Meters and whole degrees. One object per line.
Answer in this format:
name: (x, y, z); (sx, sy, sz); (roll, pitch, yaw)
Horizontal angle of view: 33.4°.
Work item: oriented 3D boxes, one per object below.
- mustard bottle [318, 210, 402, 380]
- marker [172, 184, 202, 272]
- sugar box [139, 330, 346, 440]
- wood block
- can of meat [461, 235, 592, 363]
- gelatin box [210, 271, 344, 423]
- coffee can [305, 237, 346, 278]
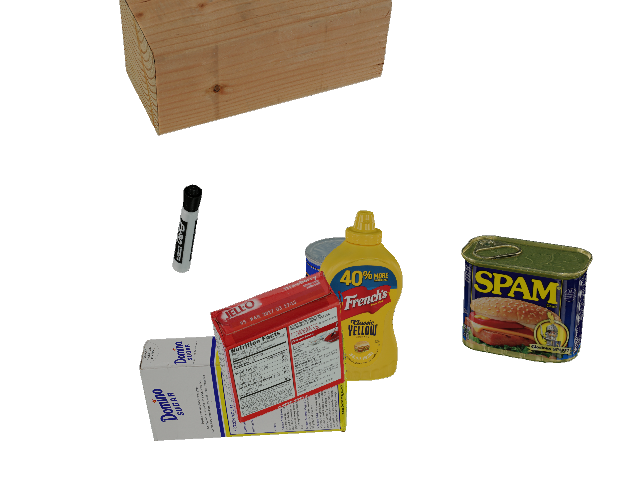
mustard bottle: (0.044, 0.061, 1.206); (0.096, 0.192, 0.058); (1, 14, -12)
marker: (-0.138, -0.012, 1.105); (0.020, 0.020, 0.121); (0, -42, -16)
sugar box: (-0.065, 0.128, 0.943); (0.176, 0.093, 0.048); (-1, 36, 3)
wood block: (-0.054, -0.172, 0.898); (0.205, 0.090, 0.091); (-17, -36, -18)
can of meat: (0.167, 0.049, 0.877); (0.102, 0.084, 0.057); (9, 24, 23)
gelatin box: (-0.025, 0.065, 0.648); (0.073, 0.030, 0.089); (-20, -39, -13)
coffee can: (0.029, 0.079, 1.517); (0.103, 0.140, 0.103); (0, 22, 0)
